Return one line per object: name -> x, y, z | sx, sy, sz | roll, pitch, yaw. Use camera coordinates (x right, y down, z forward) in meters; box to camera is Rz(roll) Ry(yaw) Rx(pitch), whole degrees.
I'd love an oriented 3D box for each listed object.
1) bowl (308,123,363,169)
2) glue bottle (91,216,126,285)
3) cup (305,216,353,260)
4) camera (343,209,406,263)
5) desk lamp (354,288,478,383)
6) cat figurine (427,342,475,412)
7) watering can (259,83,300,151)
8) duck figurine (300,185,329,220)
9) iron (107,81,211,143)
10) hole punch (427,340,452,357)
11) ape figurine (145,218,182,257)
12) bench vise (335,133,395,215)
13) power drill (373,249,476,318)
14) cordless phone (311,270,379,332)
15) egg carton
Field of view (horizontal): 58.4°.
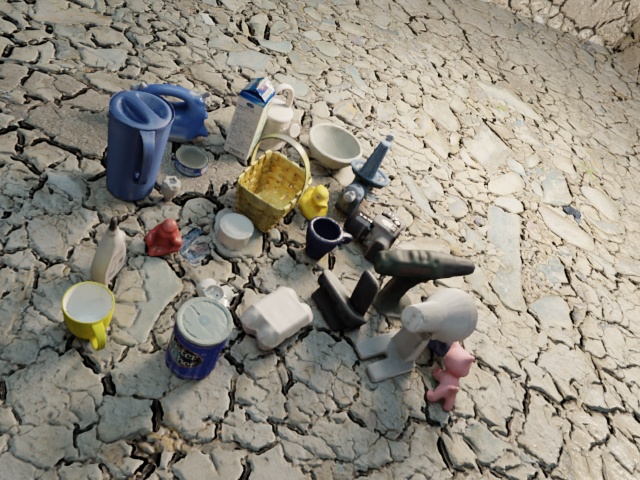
bowl -> 0.035, -0.261, 1.675 | 0.168, 0.074, 0.167 | 14, 46, -15
glue bottle -> -0.412, 0.013, 1.130 | 0.037, 0.173, 0.078 | 30, 44, 2
cup -> 0.013, 0.005, 1.406 | 0.118, 0.095, 0.091 | 12, 46, -17
camera -> 0.142, -0.035, 1.503 | 0.136, 0.100, 0.143 | 35, 44, 7
desk lamp -> 0.213, 0.201, 1.243 | 0.204, 0.213, 0.117 | -10, 56, -33
cat figurine -> 0.298, 0.295, 1.268 | 0.067, 0.117, 0.128 | 27, 44, -2
watering can -> -0.119, -0.345, 1.588 | 0.172, 0.194, 0.101 | 35, 44, 7
duck figurine -> -0.007, -0.108, 1.506 | 0.078, 0.086, 0.104 | 2, 50, -25
iron -> -0.410, -0.351, 1.486 | 0.259, 0.141, 0.118 | 7, 48, -21
hole punch -> 0.291, 0.206, 1.365 | 0.101, 0.091, 0.109 | 42, 45, 14
ape figurine -> -0.336, -0.011, 1.249 | 0.078, 0.092, 0.076 | 25, 44, -4
bench vise -> 0.137, -0.171, 1.539 | 0.121, 0.219, 0.207 | 22, 44, -7
power drill -> 0.219, 0.096, 1.344 | 0.230, 0.208, 0.075 | 11, 46, -17
cordless phone -> 0.067, 0.105, 1.277 | 0.094, 0.185, 0.147 | -19, 60, -37
egg carton -> -0.092, 0.166, 1.225 | 0.107, 0.069, 0.151 | 44, 46, 16
